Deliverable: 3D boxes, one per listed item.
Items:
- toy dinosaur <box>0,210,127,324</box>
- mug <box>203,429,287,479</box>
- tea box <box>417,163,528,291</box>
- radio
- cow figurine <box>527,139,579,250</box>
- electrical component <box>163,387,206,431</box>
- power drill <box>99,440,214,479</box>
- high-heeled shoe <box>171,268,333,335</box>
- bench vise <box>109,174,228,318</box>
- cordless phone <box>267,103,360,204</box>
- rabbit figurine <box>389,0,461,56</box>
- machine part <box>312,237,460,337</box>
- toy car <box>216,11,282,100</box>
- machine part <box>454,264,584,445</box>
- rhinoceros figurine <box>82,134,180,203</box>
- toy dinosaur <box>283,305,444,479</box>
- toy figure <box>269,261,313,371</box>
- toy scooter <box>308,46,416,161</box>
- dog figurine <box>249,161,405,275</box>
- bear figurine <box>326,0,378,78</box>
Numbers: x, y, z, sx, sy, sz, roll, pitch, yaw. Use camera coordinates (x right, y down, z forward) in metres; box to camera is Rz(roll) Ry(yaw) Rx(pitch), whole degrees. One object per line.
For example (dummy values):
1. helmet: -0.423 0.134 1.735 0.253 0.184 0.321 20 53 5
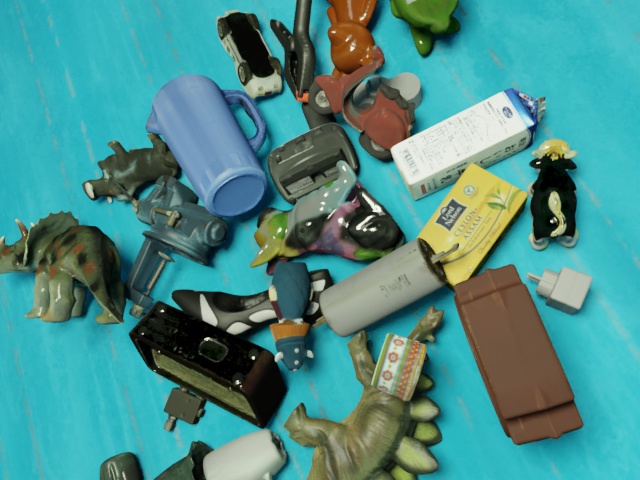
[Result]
1. toy dinosaur: -0.399 0.038 0.880 0.405 0.131 0.192 -3 85 40
2. mug: -0.101 0.332 0.779 0.107 0.080 0.110 -34 43 0
3. tea box: 0.217 -0.015 0.794 0.098 0.068 0.169 34 87 21
4. radio: -0.170 0.185 0.811 0.230 0.131 0.073 19 54 19
5. cow figurine: 0.329 -0.075 0.762 0.068 0.098 0.167 -2 75 22
6. electrical component: -0.216 0.268 0.868 0.063 0.021 0.094 19 80 20
7. power drill: -0.235 0.416 0.808 0.207 0.086 0.232 -33 65 14
8. high-heeled shoe: -0.106 0.079 0.844 0.249 0.086 0.145 19 101 3
9. bench vise: -0.272 0.011 0.907 0.224 0.128 0.240 19 77 23
10. cordless phone: -0.026 -0.165 0.913 0.147 0.088 0.184 -25 58 10
11. rabbit figurine: 0.170 -0.397 0.882 0.121 0.170 0.159 -33 110 8
12. machine part: 0.086 0.068 0.751 0.243 0.079 0.079 -31 68 23
13. toy car: -0.131 -0.346 0.989 0.073 0.056 0.202 -18 67 -19
14. machine part: 0.239 0.142 0.671 0.087 0.201 0.201 -23 70 12
15. rhinoceros figurine: -0.348 -0.126 0.995 0.190 0.073 0.112 -15 81 10
16. toy dinosaur: 0.045 0.295 0.738 0.199 0.105 0.471 35 86 22
17. toy figure: -0.040 0.108 0.773 0.064 0.058 0.154 1 84 2
18. toy scooter: 0.083 -0.217 0.837 0.184 0.075 0.135 35 118 -12
19. dog figurine: -0.002 -0.003 0.838 0.219 0.108 0.192 -40 71 7
20. bear figurine: 0.038 -0.380 0.922 0.120 0.132 0.196 -11 65 45
